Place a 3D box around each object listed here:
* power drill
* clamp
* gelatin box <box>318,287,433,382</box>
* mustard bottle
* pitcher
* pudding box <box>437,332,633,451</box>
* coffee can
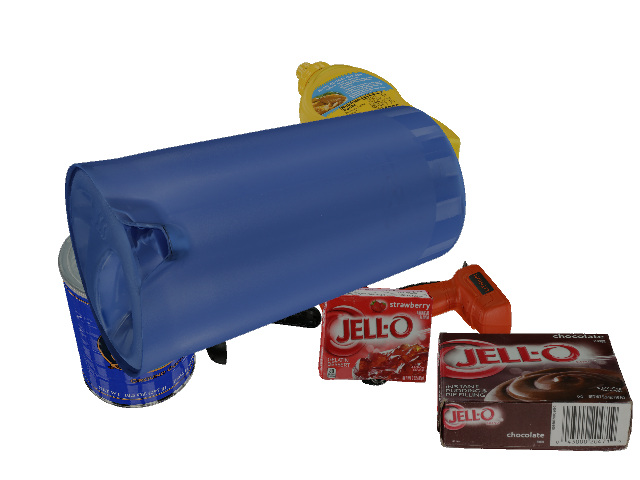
[{"bbox_3d":[0.102,0.084,1.127,0.187,0.057,0.184,-6,28,-12],"label":"power drill"},{"bbox_3d":[-0.126,0.076,1.188,0.210,0.036,0.164,19,22,28],"label":"clamp"},{"bbox_3d":[0.045,0.077,0.876,0.089,0.073,0.030,3,13,-5],"label":"gelatin box"},{"bbox_3d":[0.036,-0.114,0.991,0.096,0.058,0.192,-26,49,-22],"label":"mustard bottle"},{"bbox_3d":[-0.036,-0.009,0.696,0.242,0.145,0.149,-16,41,-25],"label":"pitcher"},{"bbox_3d":[0.129,0.092,0.665,0.113,0.039,0.090,2,23,5],"label":"pudding box"},{"bbox_3d":[-0.163,0.060,0.917,0.103,0.140,0.103,0,44,-1],"label":"coffee can"}]
